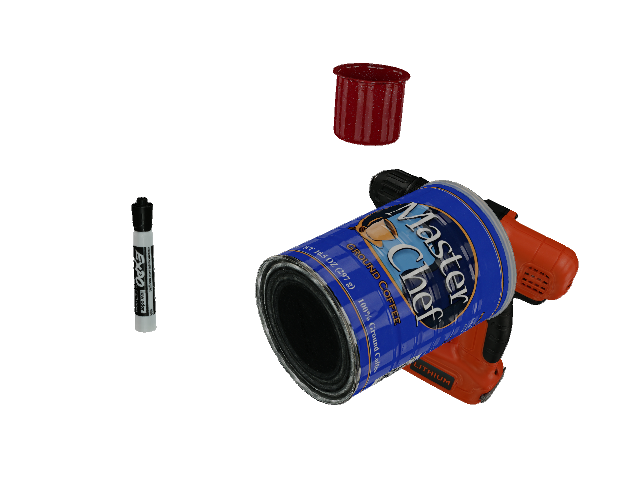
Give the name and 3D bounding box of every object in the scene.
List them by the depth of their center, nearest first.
[{"bbox_3d":[0.043,0.031,0.700,0.140,0.103,0.103,-25,14,-31],"label":"coffee can"},{"bbox_3d":[0.111,0.041,0.915,0.184,0.188,0.057,29,45,18],"label":"power drill"},{"bbox_3d":[-0.156,0.021,0.940,0.020,0.121,0.020,1,16,0],"label":"marker"},{"bbox_3d":[0.065,-0.167,1.298,0.093,0.081,0.117,18,26,30],"label":"mug"}]
